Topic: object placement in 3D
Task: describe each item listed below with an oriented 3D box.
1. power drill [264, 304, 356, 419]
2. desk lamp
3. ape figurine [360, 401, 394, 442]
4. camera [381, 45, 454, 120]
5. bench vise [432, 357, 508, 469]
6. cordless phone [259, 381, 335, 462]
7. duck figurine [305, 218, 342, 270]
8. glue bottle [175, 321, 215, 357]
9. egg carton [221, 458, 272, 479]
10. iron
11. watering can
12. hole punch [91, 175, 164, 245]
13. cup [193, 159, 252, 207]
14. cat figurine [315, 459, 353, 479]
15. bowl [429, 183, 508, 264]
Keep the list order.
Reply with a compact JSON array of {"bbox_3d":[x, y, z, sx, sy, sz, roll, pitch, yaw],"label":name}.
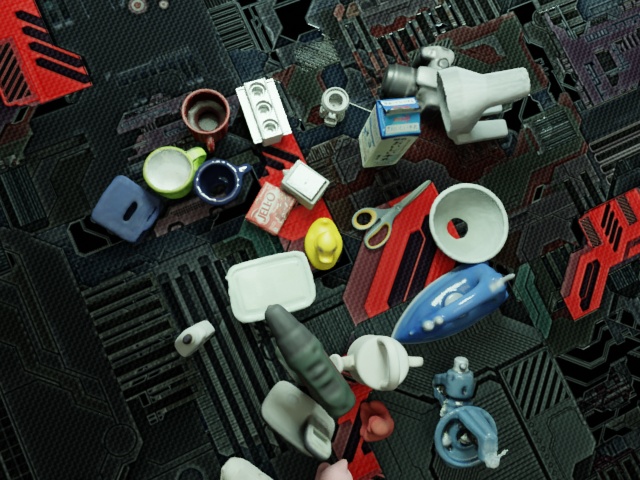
[{"bbox_3d":[-0.028,0.216,1.041,0.076,0.208,0.229,-38,87,-11],"label":"power drill"},{"bbox_3d":[0.317,-0.279,1.162,0.203,0.213,0.118,-10,82,-9],"label":"desk lamp"},{"bbox_3d":[0.109,0.353,1.096,0.076,0.092,0.078,38,78,0],"label":"ape figurine"},{"bbox_3d":[0.207,-0.347,1.217,0.137,0.100,0.143,12,80,-5],"label":"camera"},{"bbox_3d":[0.262,0.330,1.054,0.121,0.219,0.207,-18,83,-9],"label":"bench vise"},{"bbox_3d":[-0.037,0.332,1.033,0.147,0.185,0.094,36,78,0],"label":"cordless phone"},{"bbox_3d":[0.010,0.004,1.142,0.077,0.086,0.104,2,81,-7],"label":"duck figurine"},{"bbox_3d":[-0.232,0.179,1.039,0.078,0.173,0.037,-41,87,-11],"label":"glue bottle"},{"bbox_3d":[-0.131,0.480,1.056,0.150,0.069,0.107,35,78,-1],"label":"egg carton"},{"bbox_3d":[0.262,0.133,1.126,0.258,0.141,0.118,-31,86,-11],"label":"iron"},{"bbox_3d":[0.106,0.231,1.063,0.173,0.194,0.101,-22,84,-10],"label":"watering can"},{"bbox_3d":[-0.366,-0.057,1.101,0.101,0.091,0.109,29,79,-2],"label":"hole punch"},{"bbox_3d":[-0.188,-0.110,1.131,0.118,0.095,0.092,-30,86,-11],"label":"cup"},{"bbox_3d":[0.012,0.461,1.053,0.128,0.117,0.067,-42,88,-11],"label":"cat figurine"},{"bbox_3d":[0.299,-0.029,1.191,0.167,0.074,0.167,1,81,-7],"label":"bowl"}]
